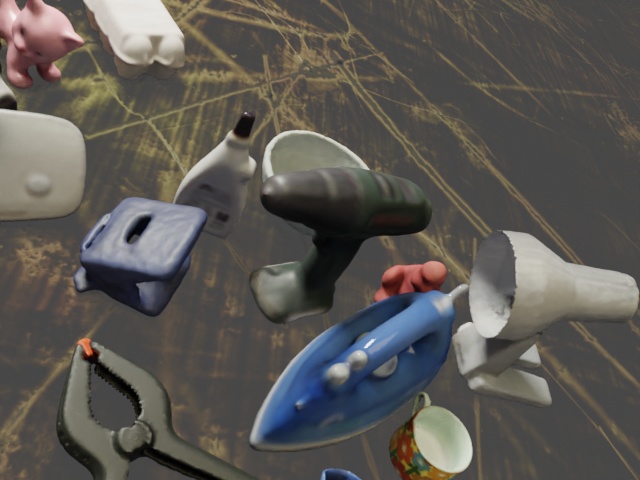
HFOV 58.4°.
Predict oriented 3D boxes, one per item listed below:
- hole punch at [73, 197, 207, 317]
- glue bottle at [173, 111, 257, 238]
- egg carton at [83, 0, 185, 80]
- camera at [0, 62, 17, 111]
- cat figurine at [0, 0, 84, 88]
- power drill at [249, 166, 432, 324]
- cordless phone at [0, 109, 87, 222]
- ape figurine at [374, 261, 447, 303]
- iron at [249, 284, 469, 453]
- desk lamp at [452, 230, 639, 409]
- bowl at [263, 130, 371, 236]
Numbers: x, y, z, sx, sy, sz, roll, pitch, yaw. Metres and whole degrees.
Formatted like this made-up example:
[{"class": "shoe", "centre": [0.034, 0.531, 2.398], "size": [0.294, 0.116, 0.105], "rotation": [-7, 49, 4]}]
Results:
[{"class": "hole punch", "centre": [-0.179, 0.007, 0.574], "size": [0.101, 0.091, 0.109], "rotation": [28, 43, -9]}, {"class": "glue bottle", "centre": [-0.105, -0.074, 0.631], "size": [0.078, 0.173, 0.037], "rotation": [24, 44, -13]}, {"class": "egg carton", "centre": [-0.256, -0.290, 0.799], "size": [0.107, 0.069, 0.150], "rotation": [-17, 64, -41]}, {"class": "camera", "centre": [-0.398, -0.150, 0.562], "size": [0.143, 0.100, 0.137], "rotation": [39, 43, 3]}, {"class": "cat figurine", "centre": [-0.339, -0.247, 0.672], "size": [0.127, 0.117, 0.067], "rotation": [46, 44, 11]}, {"class": "power drill", "centre": [0.006, 0.002, 0.610], "size": [0.230, 0.208, 0.075], "rotation": [-10, 59, -38]}, {"class": "cordless phone", "centre": [-0.289, -0.102, 0.529], "size": [0.148, 0.185, 0.094], "rotation": [-4, 56, -35]}, {"class": "ape figurine", "centre": [0.124, 0.058, 0.723], "size": [0.076, 0.092, 0.077], "rotation": [-8, 58, -37]}, {"class": "iron", "centre": [0.051, 0.122, 0.584], "size": [0.259, 0.141, 0.118], "rotation": [-23, 68, -43]}, {"class": "desk lamp", "centre": [0.248, 0.094, 0.683], "size": [0.204, 0.213, 0.118], "rotation": [18, 46, -19]}, {"class": "bowl", "centre": [-0.008, -0.061, 0.755], "size": [0.168, 0.074, 0.167], "rotation": [18, 46, -19]}]
